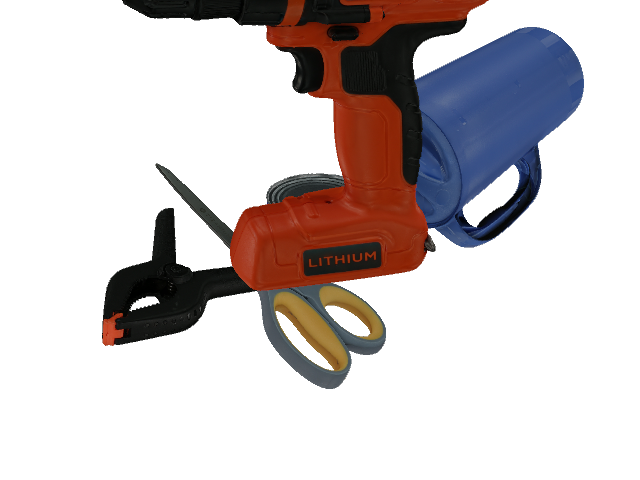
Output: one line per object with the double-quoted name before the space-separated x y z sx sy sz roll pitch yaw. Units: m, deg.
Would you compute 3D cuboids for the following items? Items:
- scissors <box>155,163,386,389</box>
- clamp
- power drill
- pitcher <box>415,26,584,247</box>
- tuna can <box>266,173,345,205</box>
"scissors" -0.028 0.016 0.705 0.096 0.016 0.202 -3 46 -40
"clamp" -0.145 0.036 1.024 0.165 0.036 0.209 27 36 26
"power drill" -0.007 -0.068 0.525 0.184 0.188 0.057 -6 33 -14
"pitcher" 0.159 -0.112 1.052 0.145 0.149 0.242 28 46 34
"tuna can" -0.002 -0.023 0.880 0.086 0.034 0.086 0 28 0
